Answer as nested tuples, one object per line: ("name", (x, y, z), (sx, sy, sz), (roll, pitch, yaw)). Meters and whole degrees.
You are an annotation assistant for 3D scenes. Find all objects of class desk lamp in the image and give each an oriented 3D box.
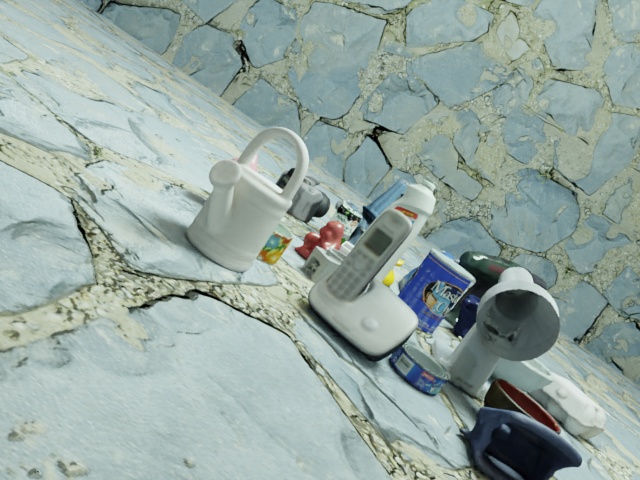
("desk lamp", (0.280, 0.144, 0.927), (0.118, 0.213, 0.203), (35, 10, 2))

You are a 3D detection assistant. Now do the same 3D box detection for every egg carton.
("egg carton", (0.503, 0.334, 1.166), (0.108, 0.069, 0.150), (26, 13, -38))

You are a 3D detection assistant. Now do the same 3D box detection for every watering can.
("watering can", (-0.089, -0.061, 0.763), (0.101, 0.194, 0.173), (34, 10, -1))

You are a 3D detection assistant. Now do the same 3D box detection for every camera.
("camera", (-0.028, -0.108, 1.411), (0.137, 0.100, 0.142), (27, 13, -36))

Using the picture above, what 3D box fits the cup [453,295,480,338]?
("cup", (0.332, 0.179, 1.263), (0.118, 0.095, 0.091), (26, 13, -39))

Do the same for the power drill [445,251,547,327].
("power drill", (0.403, 0.133, 1.370), (0.230, 0.208, 0.075), (31, 11, -19))

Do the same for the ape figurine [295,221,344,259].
("ape figurine", (0.010, 0.004, 1.056), (0.076, 0.092, 0.077), (31, 11, -16))

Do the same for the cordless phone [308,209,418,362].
("cordless phone", (0.086, 0.059, 0.787), (0.147, 0.185, 0.094), (39, 11, 24))

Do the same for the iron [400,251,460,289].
("iron", (0.277, 0.082, 1.393), (0.119, 0.141, 0.258), (34, 10, -3))

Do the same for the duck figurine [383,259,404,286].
("duck figurine", (0.142, 0.044, 1.302), (0.104, 0.086, 0.077), (34, 10, -5))

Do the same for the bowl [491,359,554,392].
("bowl", (0.371, 0.247, 1.134), (0.167, 0.074, 0.167), (33, 11, -7))

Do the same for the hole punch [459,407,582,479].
("hole punch", (0.240, 0.245, 0.691), (0.108, 0.091, 0.101), (34, 10, -1))

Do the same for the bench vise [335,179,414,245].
("bench vise", (0.138, -0.060, 1.380), (0.121, 0.219, 0.208), (41, 12, 31))

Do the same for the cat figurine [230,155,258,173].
("cat figurine", (-0.127, -0.090, 0.981), (0.128, 0.117, 0.067), (25, 14, -41))
